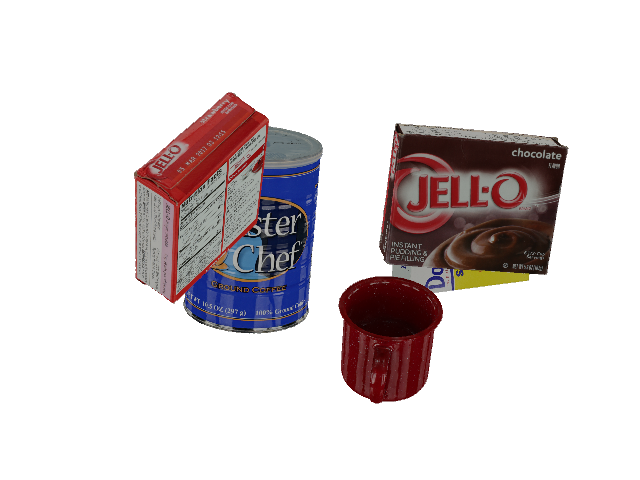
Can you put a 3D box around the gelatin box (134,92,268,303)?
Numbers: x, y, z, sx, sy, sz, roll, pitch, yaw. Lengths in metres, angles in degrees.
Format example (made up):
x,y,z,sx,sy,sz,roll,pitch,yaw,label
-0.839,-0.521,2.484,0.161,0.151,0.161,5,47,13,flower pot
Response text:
x,y,z,sx,sy,sz,roll,pitch,yaw,label
-0.062,-0.021,0.546,0.030,0.073,0.089,32,-35,16,gelatin box

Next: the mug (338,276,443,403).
x,y,z,sx,sy,sz,roll,pitch,yaw,label
0.059,0.099,0.963,0.093,0.081,0.117,6,34,5,mug

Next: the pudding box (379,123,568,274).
x,y,z,sx,sy,sz,roll,pitch,yaw,label
0.101,-0.028,0.712,0.113,0.090,0.039,3,20,-5,pudding box

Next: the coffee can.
x,y,z,sx,sy,sz,roll,pitch,yaw,label
-0.055,-0.011,0.846,0.103,0.140,0.103,4,20,-2,coffee can

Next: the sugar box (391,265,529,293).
x,y,z,sx,sy,sz,roll,pitch,yaw,label
0.169,0.009,1.254,0.175,0.093,0.048,-7,17,-30,sugar box
